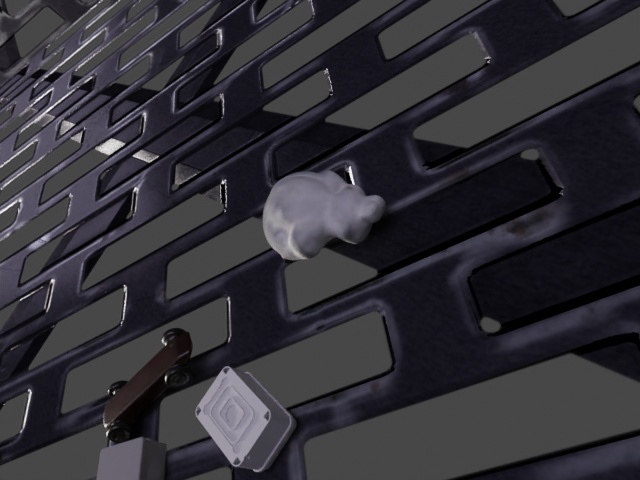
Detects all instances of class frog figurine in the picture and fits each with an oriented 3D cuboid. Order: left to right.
[{"bbox_3d":[0.002,-0.035,0.705,0.159,0.121,0.140,-6,41,47],"label":"frog figurine"}]
